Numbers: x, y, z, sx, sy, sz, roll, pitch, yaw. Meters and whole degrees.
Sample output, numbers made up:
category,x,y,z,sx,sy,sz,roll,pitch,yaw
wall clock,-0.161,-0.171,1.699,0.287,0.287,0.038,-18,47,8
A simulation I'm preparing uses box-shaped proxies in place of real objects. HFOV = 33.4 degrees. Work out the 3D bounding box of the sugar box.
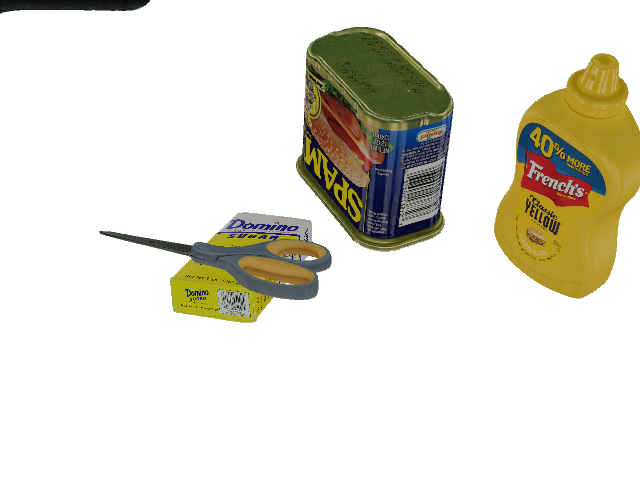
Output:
category,x,y,z,sx,sy,sz,roll,pitch,yaw
sugar box,-0.080,0.024,1.141,0.093,0.048,0.176,7,29,17

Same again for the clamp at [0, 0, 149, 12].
category,x,y,z,sx,sy,sz,roll,pitch,yaw
clamp,-0.187,-0.148,0.597,0.171,0.039,0.120,-7,24,-17

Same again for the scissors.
category,x,y,z,sx,sy,sz,roll,pitch,yaw
scissors,-0.078,0.007,0.880,0.202,0.016,0.096,19,28,31

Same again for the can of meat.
category,x,y,z,sx,sy,sz,roll,pitch,yaw
can of meat,0.029,-0.059,0.593,0.057,0.084,0.102,-17,44,-22

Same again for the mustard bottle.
category,x,y,z,sx,sy,sz,roll,pitch,yaw
mustard bottle,0.183,-0.051,0.769,0.058,0.192,0.096,-28,53,-28
